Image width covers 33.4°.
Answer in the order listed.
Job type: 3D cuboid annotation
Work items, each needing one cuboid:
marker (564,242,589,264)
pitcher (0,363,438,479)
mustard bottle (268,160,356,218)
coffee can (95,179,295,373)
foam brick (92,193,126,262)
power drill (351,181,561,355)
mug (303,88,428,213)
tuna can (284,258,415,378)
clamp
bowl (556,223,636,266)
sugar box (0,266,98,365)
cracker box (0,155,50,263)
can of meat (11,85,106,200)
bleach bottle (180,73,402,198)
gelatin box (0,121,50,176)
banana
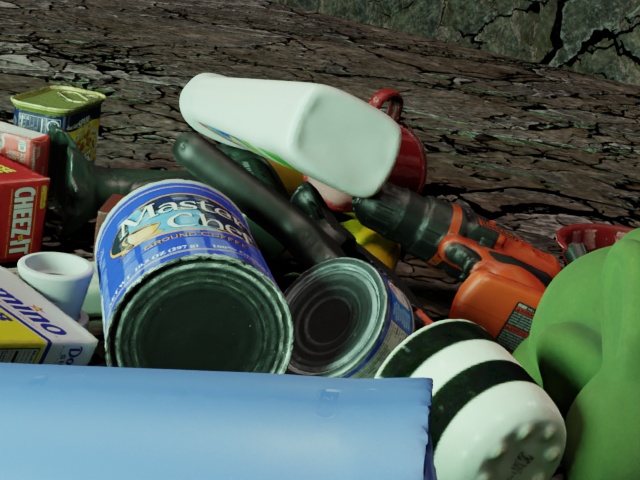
[{"bbox_3d":[0.210,0.048,0.796,0.020,0.020,0.121,3,45,-20],"label":"marker"},{"bbox_3d":[-0.080,0.100,0.366,0.243,0.149,0.145,5,57,8],"label":"pitcher"},{"bbox_3d":[-0.005,-0.063,1.051,0.192,0.058,0.096,18,17,27],"label":"mustard bottle"},{"bbox_3d":[-0.079,0.032,0.631,0.102,0.103,0.140,5,18,-15],"label":"coffee can"},{"bbox_3d":[-0.124,0.001,0.789,0.078,0.053,0.051,10,17,0],"label":"foam brick"},{"bbox_3d":[0.115,0.023,0.788,0.184,0.057,0.187,23,18,-13],"label":"power drill"},{"bbox_3d":[0.041,-0.075,0.923,0.093,0.117,0.081,29,13,23],"label":"mug"},{"bbox_3d":[0.012,0.054,0.637,0.086,0.086,0.033,28,-11,45],"label":"tuna can"},{"bbox_3d":[-0.005,0.001,0.733,0.164,0.036,0.210,22,19,-50],"label":"clamp"},{"bbox_3d":[0.270,0.037,0.887,0.162,0.055,0.162,9,17,-3],"label":"bowl"},{"bbox_3d":[-0.202,0.043,0.531,0.093,0.048,0.176,32,12,24],"label":"sugar box"},{"bbox_3d":[-0.326,-0.028,0.742,0.164,0.072,0.213,24,21,36],"label":"cracker box"},{"bbox_3d":[-0.237,-0.089,0.960,0.057,0.084,0.102,12,18,9],"label":"can of meat"},{"bbox_3d":[-0.044,-0.097,0.885,0.102,0.068,0.251,25,-2,-33],"label":"bleach bottle"},{"bbox_3d":[-0.265,-0.058,0.868,0.089,0.073,0.030,17,20,19],"label":"gelatin box"},{"bbox_3d":[0.032,0.016,0.866,0.069,0.037,0.197,-16,13,7],"label":"banana"}]
